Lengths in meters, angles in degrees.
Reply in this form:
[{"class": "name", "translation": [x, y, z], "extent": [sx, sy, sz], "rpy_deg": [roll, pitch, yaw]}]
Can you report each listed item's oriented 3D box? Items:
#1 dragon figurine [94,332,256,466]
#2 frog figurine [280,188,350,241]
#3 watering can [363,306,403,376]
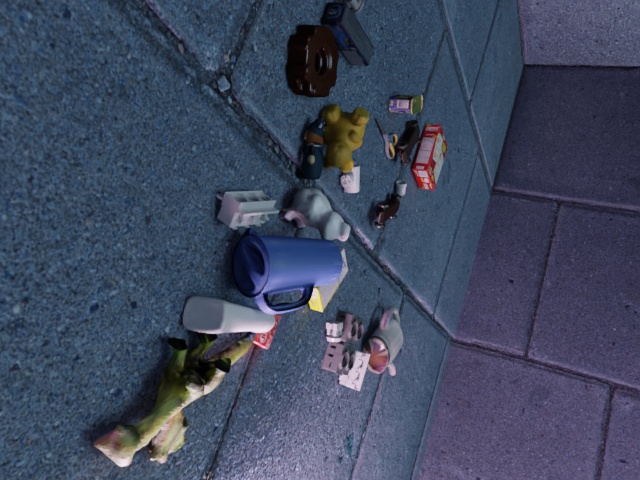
[{"class": "dragon figurine", "translation": [-0.261, 0.313, 1.007], "extent": [0.241, 0.123, 0.410], "rpy_deg": [-63, 160, 9]}, {"class": "frog figurine", "translation": [0.004, -0.064, 1.265], "extent": [0.125, 0.160, 0.134], "rpy_deg": [-65, 149, -25]}, {"class": "watering can", "translation": [0.248, 0.419, 1.933], "extent": [0.228, 0.104, 0.341], "rpy_deg": [-35, 129, -51]}]
